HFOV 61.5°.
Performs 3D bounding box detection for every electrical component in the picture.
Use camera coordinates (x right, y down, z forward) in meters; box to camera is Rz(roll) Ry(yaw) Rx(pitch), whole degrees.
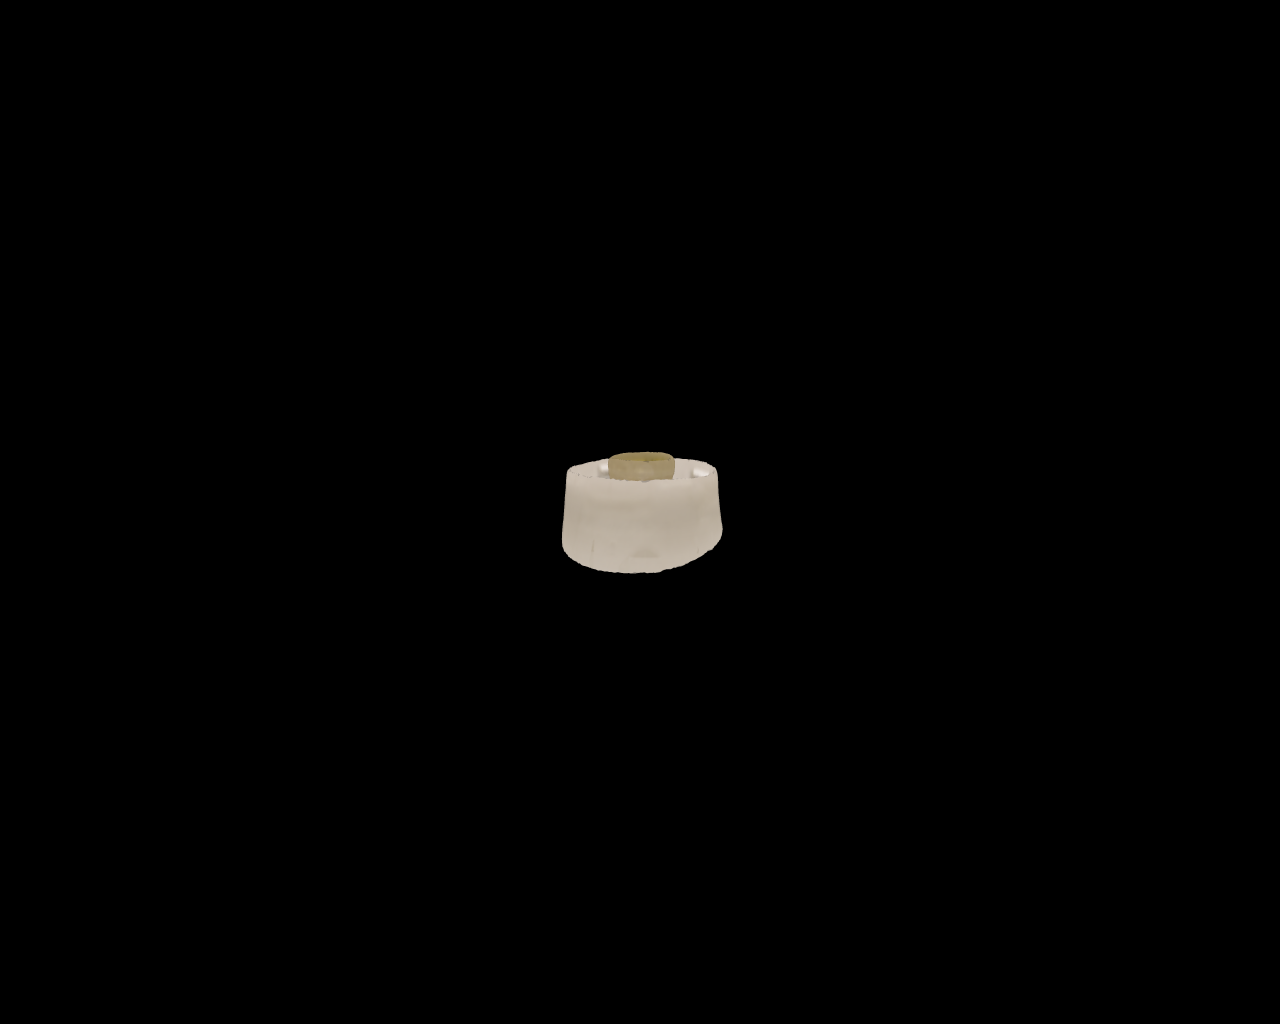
[{"bbox_3d":[0.001,-0.003,0.650,0.099,0.064,0.099,0,11,0],"label":"electrical component"}]
